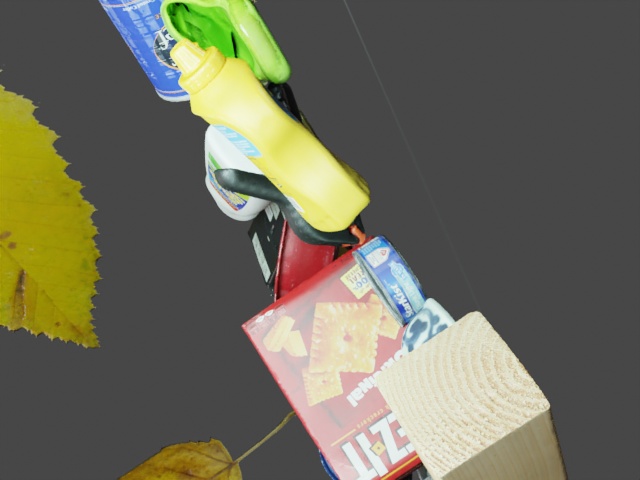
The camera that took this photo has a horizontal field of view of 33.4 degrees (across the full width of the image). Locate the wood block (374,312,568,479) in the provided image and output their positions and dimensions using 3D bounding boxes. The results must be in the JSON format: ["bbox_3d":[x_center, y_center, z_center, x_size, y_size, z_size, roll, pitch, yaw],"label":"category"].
[{"bbox_3d":[0.120,0.150,0.801,0.090,0.091,0.206,55,177,33],"label":"wood block"}]

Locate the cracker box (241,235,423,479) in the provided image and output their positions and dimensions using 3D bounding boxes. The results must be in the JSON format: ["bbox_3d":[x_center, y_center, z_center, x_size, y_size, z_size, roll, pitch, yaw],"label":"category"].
[{"bbox_3d":[0.046,0.129,1.061,0.214,0.164,0.072,56,179,16],"label":"cracker box"}]

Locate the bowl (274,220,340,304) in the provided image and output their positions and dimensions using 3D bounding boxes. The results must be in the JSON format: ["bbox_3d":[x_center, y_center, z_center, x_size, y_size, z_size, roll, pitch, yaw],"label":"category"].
[{"bbox_3d":[-0.008,0.001,1.155,0.162,0.055,0.162,10,-91,-86],"label":"bowl"}]

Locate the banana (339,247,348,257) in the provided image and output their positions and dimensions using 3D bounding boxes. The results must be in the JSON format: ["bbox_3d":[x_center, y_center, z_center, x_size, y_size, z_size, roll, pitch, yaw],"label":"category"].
[{"bbox_3d":[0.040,0.057,1.279,0.069,0.037,0.198,59,-178,-31],"label":"banana"}]

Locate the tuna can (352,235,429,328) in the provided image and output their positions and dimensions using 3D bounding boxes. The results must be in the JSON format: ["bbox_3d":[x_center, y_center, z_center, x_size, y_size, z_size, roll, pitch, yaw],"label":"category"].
[{"bbox_3d":[0.067,0.038,0.999,0.086,0.033,0.086,57,177,4],"label":"tuna can"}]

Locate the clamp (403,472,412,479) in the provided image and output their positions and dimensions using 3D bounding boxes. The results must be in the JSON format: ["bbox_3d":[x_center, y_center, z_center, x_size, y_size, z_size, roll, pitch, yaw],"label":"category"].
[{"bbox_3d":[0.090,0.172,1.184,0.164,0.036,0.210,-78,-15,-62],"label":"clamp"}]

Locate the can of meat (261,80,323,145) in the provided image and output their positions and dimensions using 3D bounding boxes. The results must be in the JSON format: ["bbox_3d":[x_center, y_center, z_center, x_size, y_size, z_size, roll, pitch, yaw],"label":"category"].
[{"bbox_3d":[-0.042,-0.104,1.034,0.102,0.057,0.084,56,175,-6],"label":"can of meat"}]

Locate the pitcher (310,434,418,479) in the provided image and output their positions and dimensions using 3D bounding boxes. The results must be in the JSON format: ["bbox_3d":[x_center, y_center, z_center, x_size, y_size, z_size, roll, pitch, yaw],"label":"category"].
[{"bbox_3d":[0.102,0.258,1.490,0.149,0.145,0.242,55,-162,4],"label":"pitcher"}]

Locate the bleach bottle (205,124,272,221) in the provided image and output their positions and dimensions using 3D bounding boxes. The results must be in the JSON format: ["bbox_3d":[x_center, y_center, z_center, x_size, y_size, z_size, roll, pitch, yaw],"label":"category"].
[{"bbox_3d":[-0.085,-0.067,1.208,0.102,0.068,0.251,47,166,5],"label":"bleach bottle"}]

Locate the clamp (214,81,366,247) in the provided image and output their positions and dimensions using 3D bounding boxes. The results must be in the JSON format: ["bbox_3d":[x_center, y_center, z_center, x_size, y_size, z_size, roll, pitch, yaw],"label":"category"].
[{"bbox_3d":[-0.015,-0.060,0.964,0.039,0.120,0.171,2,152,46],"label":"clamp"}]

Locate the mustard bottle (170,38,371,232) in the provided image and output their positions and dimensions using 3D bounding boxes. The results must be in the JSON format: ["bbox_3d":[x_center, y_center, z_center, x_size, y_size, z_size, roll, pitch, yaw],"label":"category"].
[{"bbox_3d":[-0.046,-0.088,0.855,0.191,0.058,0.096,43,178,-24],"label":"mustard bottle"}]

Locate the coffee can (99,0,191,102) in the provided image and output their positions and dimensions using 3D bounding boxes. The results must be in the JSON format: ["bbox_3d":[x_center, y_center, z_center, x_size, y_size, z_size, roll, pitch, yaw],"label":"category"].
[{"bbox_3d":[-0.160,-0.231,1.124,0.103,0.103,0.140,53,175,49],"label":"coffee can"}]
